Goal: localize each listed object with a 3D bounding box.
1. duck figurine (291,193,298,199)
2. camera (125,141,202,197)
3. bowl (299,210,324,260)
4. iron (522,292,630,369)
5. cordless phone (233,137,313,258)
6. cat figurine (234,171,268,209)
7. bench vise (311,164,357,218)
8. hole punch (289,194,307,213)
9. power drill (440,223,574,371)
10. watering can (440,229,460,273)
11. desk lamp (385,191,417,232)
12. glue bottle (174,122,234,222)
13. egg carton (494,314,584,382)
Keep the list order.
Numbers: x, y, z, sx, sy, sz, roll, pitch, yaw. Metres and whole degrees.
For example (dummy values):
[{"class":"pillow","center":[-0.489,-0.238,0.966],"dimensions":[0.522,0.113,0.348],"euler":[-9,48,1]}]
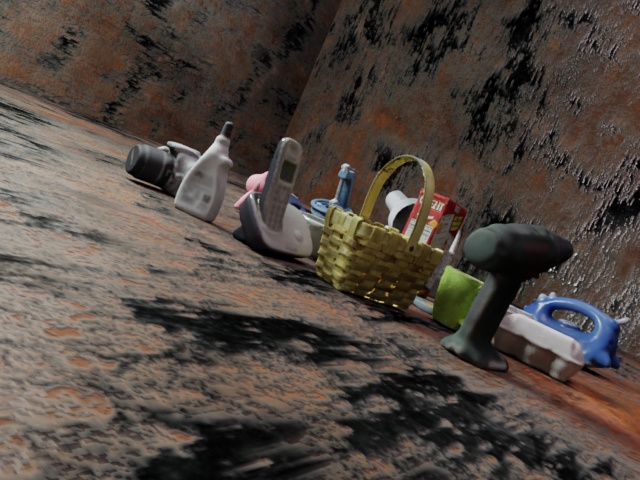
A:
[{"class":"duck figurine","center":[-0.090,-0.086,1.575],"dimensions":[0.105,0.086,0.077],"euler":[23,5,-10]},{"class":"camera","center":[-0.312,-0.152,1.140],"dimensions":[0.137,0.101,0.142],"euler":[20,6,-40]},{"class":"bowl","center":[0.010,0.004,1.136],"dimensions":[0.167,0.075,0.167],"euler":[24,5,-2]},{"class":"iron","center":[0.557,0.192,1.302],"dimensions":[0.257,0.141,0.119],"euler":[28,6,40]},{"class":"cordless phone","center":[-0.051,-0.066,0.948],"dimensions":[0.093,0.185,0.148],"euler":[27,6,33]},{"class":"cat figurine","center":[-0.164,-0.127,1.473],"dimensions":[0.067,0.118,0.128],"euler":[23,5,-4]},{"class":"bench vise","center":[0.046,-0.104,1.621],"dimensions":[0.121,0.220,0.208],"euler":[24,5,8]},{"class":"hole punch","center":[-0.070,-0.065,1.407],"dimensions":[0.100,0.091,0.109],"euler":[27,6,31]},{"class":"power drill","center":[0.257,0.071,0.791],"dimensions":[0.231,0.208,0.075],"euler":[19,7,-46]},{"class":"watering can","center":[0.297,0.033,1.482],"dimensions":[0.101,0.194,0.173],"euler":[23,5,-4]},{"class":"desk lamp","center":[0.204,-0.029,1.589],"dimensions":[0.118,0.213,0.202],"euler":[22,5,-23]},{"class":"glue bottle","center":[-0.186,-0.123,0.989],"dimensions":[0.078,0.173,0.037],"euler":[25,5,13]},{"class":"egg carton","center":[0.372,0.180,0.977],"dimensions":[0.150,0.069,0.107],"euler":[26,5,24]}]
